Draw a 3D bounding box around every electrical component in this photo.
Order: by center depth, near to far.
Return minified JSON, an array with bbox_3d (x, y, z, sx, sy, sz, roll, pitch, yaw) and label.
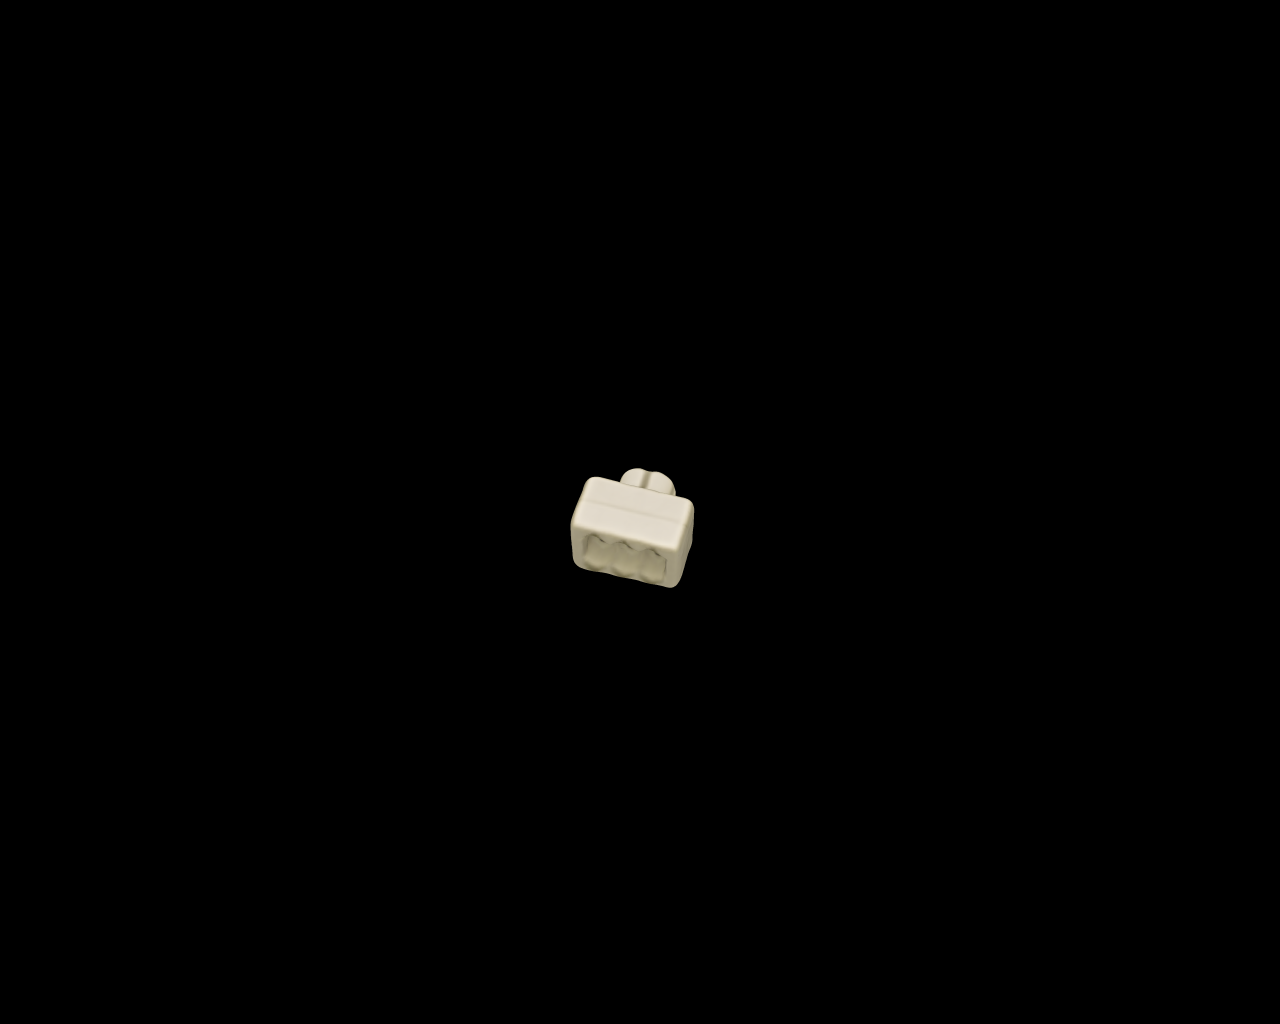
[{"bbox_3d":[0.001,-0.003,0.650,0.066,0.077,0.047,14,-32,9],"label":"electrical component"}]
